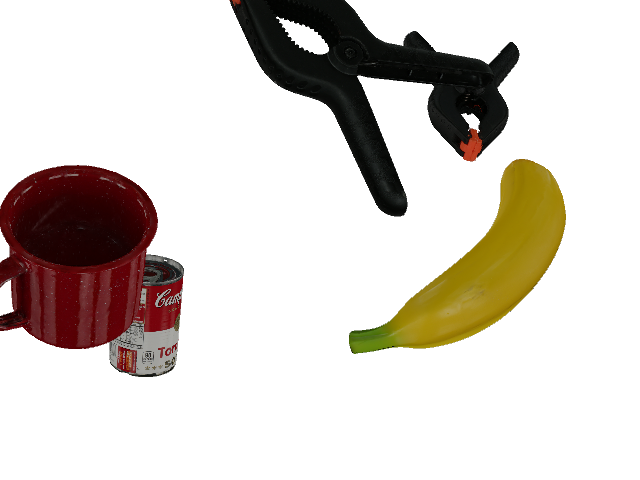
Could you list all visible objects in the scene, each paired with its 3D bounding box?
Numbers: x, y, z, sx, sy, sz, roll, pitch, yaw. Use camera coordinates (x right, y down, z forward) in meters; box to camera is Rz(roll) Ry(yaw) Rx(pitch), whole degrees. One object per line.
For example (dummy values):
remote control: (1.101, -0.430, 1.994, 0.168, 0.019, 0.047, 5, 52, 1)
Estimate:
clamp: (0.135, -0.151, 1.062, 0.120, 0.171, 0.039, 8, -44, 6)
mug: (-0.159, 0.019, 0.659, 0.093, 0.082, 0.117, 38, 49, 23)
clamp: (0.017, -0.122, 0.798, 0.210, 0.164, 0.036, 31, -31, -5)
banana: (0.093, 0.003, 0.574, 0.070, 0.037, 0.197, 14, 37, 32)
soup can: (-0.170, 0.073, 1.039, 0.068, 0.102, 0.068, 6, 21, -3)
